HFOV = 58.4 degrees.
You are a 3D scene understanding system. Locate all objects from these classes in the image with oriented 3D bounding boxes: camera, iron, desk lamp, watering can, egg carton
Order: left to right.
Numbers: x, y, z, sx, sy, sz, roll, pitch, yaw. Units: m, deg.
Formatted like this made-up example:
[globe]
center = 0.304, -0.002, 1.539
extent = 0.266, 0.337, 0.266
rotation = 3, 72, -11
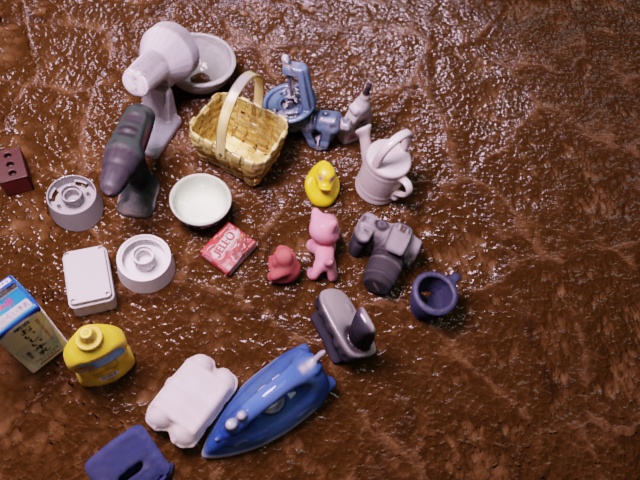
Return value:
[desk lamp]
center = -0.339, -0.314, 1.187
extent = 0.118, 0.213, 0.203
rotation = 21, 61, 1
[egg carton]
center = -0.219, 0.273, 0.980
extent = 0.107, 0.069, 0.150
rotation = 32, 61, 7
[iron]
center = -0.089, 0.273, 0.963
extent = 0.259, 0.141, 0.118
rotation = -34, 73, -24
[camera]
center = 0.124, 0.029, 1.156
extent = 0.143, 0.101, 0.137
rotation = 25, 61, 3
[watering can]
center = 0.135, -0.168, 1.209
extent = 0.172, 0.194, 0.101
rotation = 32, 61, 7

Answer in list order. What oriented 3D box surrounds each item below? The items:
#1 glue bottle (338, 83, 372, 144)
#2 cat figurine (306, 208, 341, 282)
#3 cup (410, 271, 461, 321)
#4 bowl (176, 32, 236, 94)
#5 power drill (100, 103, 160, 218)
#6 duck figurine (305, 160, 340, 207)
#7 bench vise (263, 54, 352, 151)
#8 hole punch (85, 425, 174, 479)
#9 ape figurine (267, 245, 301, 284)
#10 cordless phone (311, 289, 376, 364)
[glue bottle]
center = 0.088, -0.286, 1.275
extent = 0.078, 0.173, 0.037
rotation = -33, 72, -24
[cat figurine]
center = 0.010, 0.004, 1.138
extent = 0.067, 0.118, 0.127
rotation = -1, 62, -11
[cup]
center = 0.223, 0.113, 1.133
extent = 0.118, 0.095, 0.091
rotation = -34, 73, -24
[bowl]
center = -0.278, -0.394, 1.320
extent = 0.167, 0.074, 0.167
rotation = 4, 62, -8
[power drill]
center = -0.358, -0.133, 1.090
extent = 0.075, 0.208, 0.229
rotation = 7, 61, -6
[duck figurine]
center = 0.009, -0.134, 1.229
extent = 0.077, 0.086, 0.104
rotation = 5, 61, -7
[bench vise]
center = -0.028, -0.305, 1.237
extent = 0.207, 0.219, 0.121
rotation = 3, 62, -9
[hole punch]
center = -0.298, 0.361, 0.906
extent = 0.109, 0.091, 0.101
rotation = -35, 73, -25
[ape figurine]
center = -0.072, 0.044, 1.116
extent = 0.076, 0.092, 0.078
rotation = 34, 62, 8
[cordless phone]
center = 0.055, 0.138, 1.036
extent = 0.094, 0.185, 0.147
rotation = -24, 69, -21
